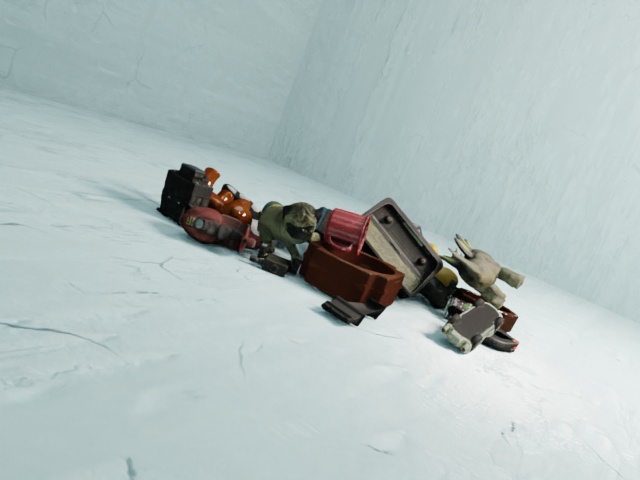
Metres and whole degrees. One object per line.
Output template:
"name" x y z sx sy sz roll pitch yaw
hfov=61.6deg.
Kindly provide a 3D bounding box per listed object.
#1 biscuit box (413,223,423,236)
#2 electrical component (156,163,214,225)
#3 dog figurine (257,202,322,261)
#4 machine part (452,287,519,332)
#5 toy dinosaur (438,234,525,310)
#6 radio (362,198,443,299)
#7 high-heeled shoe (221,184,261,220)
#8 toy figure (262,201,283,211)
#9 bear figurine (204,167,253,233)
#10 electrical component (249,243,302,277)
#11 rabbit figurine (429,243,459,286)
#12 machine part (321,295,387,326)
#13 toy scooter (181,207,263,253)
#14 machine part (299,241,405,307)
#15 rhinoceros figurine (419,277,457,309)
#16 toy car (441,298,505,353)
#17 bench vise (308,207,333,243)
"biscuit box" 0.195 0.013 1.543 0.203 0.062 0.059 -18 16 -6
"electrical component" -0.309 -0.105 1.235 0.115 0.134 0.058 26 11 35
"dog figurine" -0.078 -0.047 1.192 0.172 0.121 0.190 22 -25 11
"machine part" 0.429 0.184 1.420 0.179 0.056 0.179 21 9 -4
"toy dinosaur" 0.392 0.075 1.328 0.199 0.105 0.471 39 6 17
"radio" 0.184 0.019 1.308 0.229 0.131 0.073 52 -17 1
"high-heeled shoe" -0.211 -0.088 1.504 0.145 0.086 0.249 21 13 -21
"toy figure" -0.128 -0.065 1.539 0.089 0.082 0.180 13 15 -23
"bear figurine" -0.221 -0.083 1.281 0.196 0.132 0.120 13 -34 36
"electrical component" -0.092 0.042 1.146 0.102 0.045 0.078 22 9 5
"rabbit figurine" 0.306 0.085 1.512 0.162 0.121 0.173 5 20 -43
"machine part" 0.067 0.133 1.017 0.084 0.039 0.139 22 10 39
"toy scooter" -0.198 -0.015 1.130 0.184 0.075 0.135 20 0 -23
"machine part" 0.070 0.077 1.180 0.202 0.087 0.201 26 12 21
"rhinoceros figurine" 0.260 0.110 1.392 0.190 0.073 0.112 38 48 24
"toy car" 0.324 0.180 1.131 0.074 0.056 0.201 44 36 24
"bench vise" 0.001 -0.014 1.415 0.223 0.129 0.241 19 -11 -17
